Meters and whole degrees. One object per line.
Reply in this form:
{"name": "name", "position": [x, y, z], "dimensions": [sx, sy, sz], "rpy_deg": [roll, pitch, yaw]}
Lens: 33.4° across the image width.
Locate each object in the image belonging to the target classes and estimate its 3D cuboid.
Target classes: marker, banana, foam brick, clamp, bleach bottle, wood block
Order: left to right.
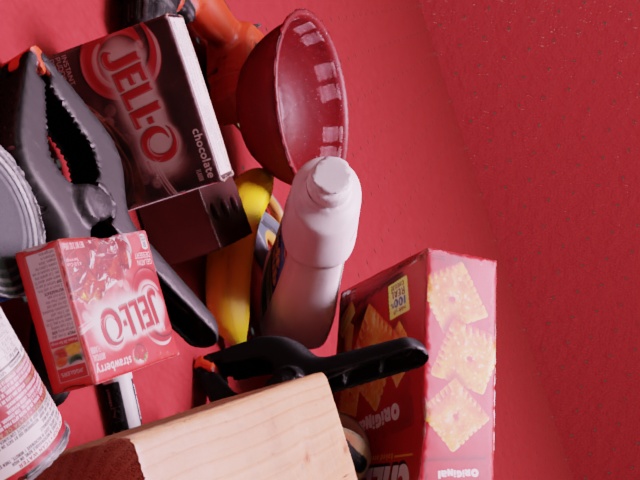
{"name": "clamp", "position": [-0.135, -0.012, 0.633], "dimensions": [0.164, 0.036, 0.210], "rpy_deg": [0, 70, -62]}
{"name": "marker", "position": [-0.110, 0.128, 0.630], "dimensions": [0.020, 0.020, 0.121], "rpy_deg": [15, 60, -72]}
{"name": "foam brick", "position": [-0.092, -0.016, 0.783], "dimensions": [0.078, 0.051, 0.053], "rpy_deg": [-35, 107, -73]}
{"name": "wood block", "position": [-0.066, 0.138, 0.581], "dimensions": [0.205, 0.091, 0.090], "rpy_deg": [-5, 78, -64]}
{"name": "banana", "position": [-0.066, 0.004, 0.865], "dimensions": [0.069, 0.037, 0.197], "rpy_deg": [79, 15, -53]}
{"name": "clamp", "position": [-0.019, 0.114, 0.727], "dimensions": [0.039, 0.172, 0.120], "rpy_deg": [62, 40, -36]}
{"name": "bleach bottle", "position": [-0.005, 0.001, 0.825], "dimensions": [0.251, 0.068, 0.102], "rpy_deg": [105, -8, -65]}

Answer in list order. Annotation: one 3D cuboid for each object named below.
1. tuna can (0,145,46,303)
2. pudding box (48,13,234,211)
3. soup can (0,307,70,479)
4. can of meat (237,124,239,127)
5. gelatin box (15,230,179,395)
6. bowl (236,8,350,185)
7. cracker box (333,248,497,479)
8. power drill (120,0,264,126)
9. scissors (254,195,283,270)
{"name": "tuna can", "position": [-0.173, -0.008, 0.526], "dimensions": [0.086, 0.034, 0.086], "rpy_deg": [-17, 90, -74]}
{"name": "pudding box", "position": [-0.116, -0.080, 0.694], "dimensions": [0.039, 0.090, 0.113], "rpy_deg": [-47, 120, -73]}
{"name": "soup can", "position": [-0.158, 0.055, 0.450], "dimensions": [0.068, 0.069, 0.102], "rpy_deg": [-70, 140, -65]}
{"name": "can of meat", "position": [-0.048, -0.138, 1.057], "dimensions": [0.102, 0.057, 0.084], "rpy_deg": [50, 25, -56]}
{"name": "gelatin box", "position": [-0.112, 0.035, 0.555], "dimensions": [0.089, 0.030, 0.073], "rpy_deg": [-9, 82, -69]}
{"name": "bowl", "position": [-0.028, -0.113, 0.913], "dimensions": [0.161, 0.055, 0.162], "rpy_deg": [-4, 90, -67]}
{"name": "cracker box", "position": [0.067, 0.129, 0.839], "dimensions": [0.164, 0.072, 0.213], "rpy_deg": [149, -51, -63]}
{"name": "power drill", "position": [-0.106, -0.182, 0.898], "dimensions": [0.187, 0.057, 0.184], "rpy_deg": [56, 27, -49]}
{"name": "scissors", "position": [-0.067, -0.017, 0.936], "dimensions": [0.201, 0.016, 0.096], "rpy_deg": [20, 55, -70]}
